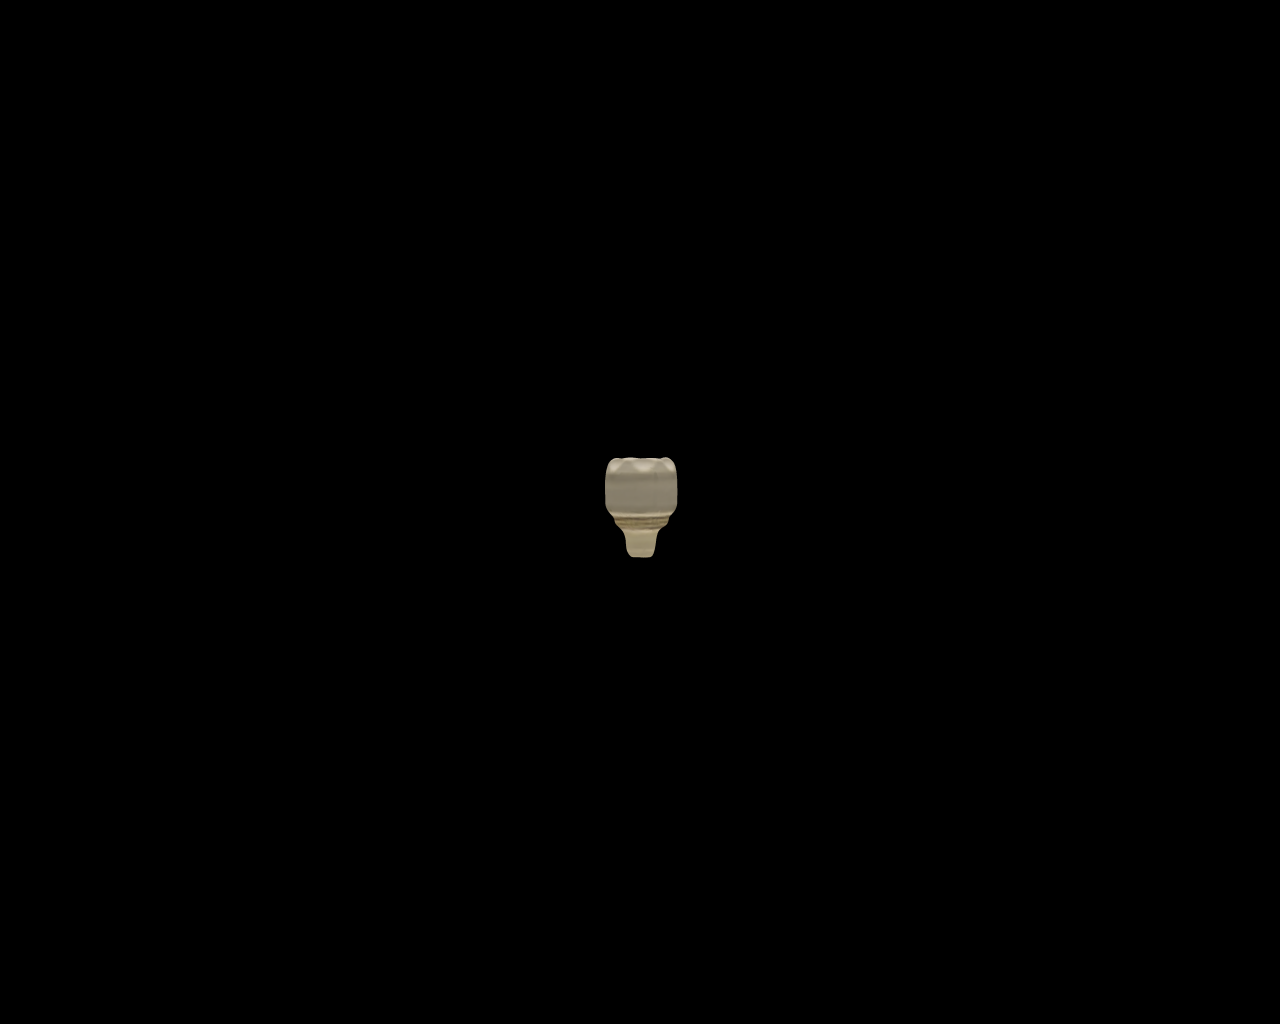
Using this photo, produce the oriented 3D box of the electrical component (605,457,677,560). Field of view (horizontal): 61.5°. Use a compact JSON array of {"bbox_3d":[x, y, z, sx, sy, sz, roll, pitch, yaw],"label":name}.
[{"bbox_3d":[0.001,-0.003,0.650,0.043,0.062,0.043,0,2,0],"label":"electrical component"}]
